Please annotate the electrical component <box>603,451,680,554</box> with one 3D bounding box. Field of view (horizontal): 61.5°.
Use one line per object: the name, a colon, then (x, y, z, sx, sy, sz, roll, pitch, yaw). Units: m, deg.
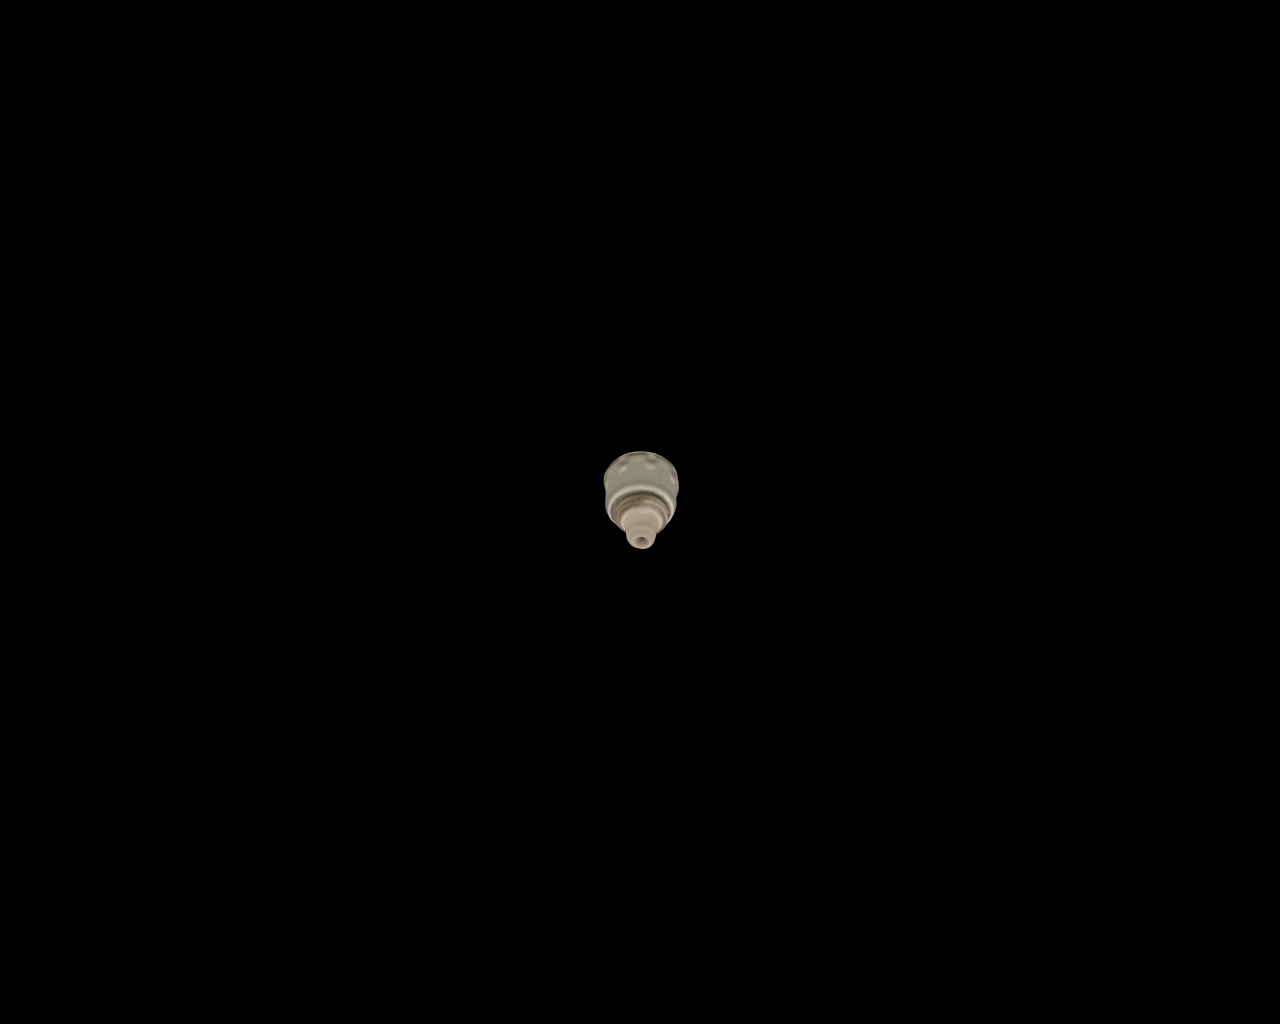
electrical component: (0.001, -0.003, 0.650, 0.048, 0.048, 0.062, 0, 43, 0)
